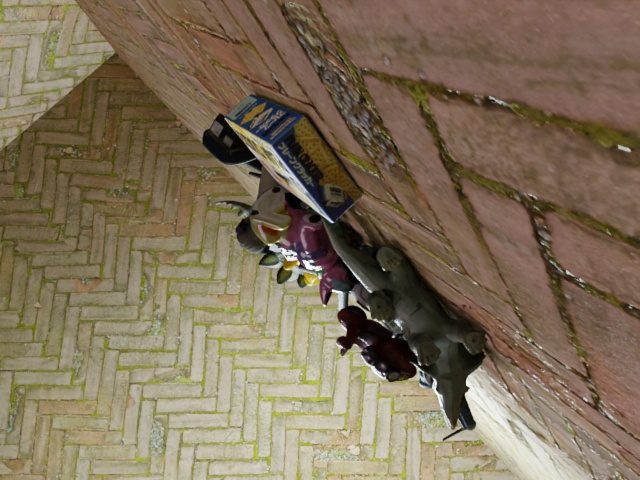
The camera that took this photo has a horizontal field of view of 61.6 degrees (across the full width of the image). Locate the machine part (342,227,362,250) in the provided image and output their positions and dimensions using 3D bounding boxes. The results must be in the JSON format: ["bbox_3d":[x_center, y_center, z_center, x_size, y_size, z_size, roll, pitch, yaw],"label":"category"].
[{"bbox_3d":[0.033,0.004,1.172,0.079,0.079,0.243,48,176,-14],"label":"machine part"}]

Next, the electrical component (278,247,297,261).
[{"bbox_3d":[-0.057,-0.017,1.213,0.134,0.058,0.115,63,-155,-69],"label":"electrical component"}]

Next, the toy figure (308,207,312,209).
[{"bbox_3d":[0.003,-0.048,1.100,0.155,0.064,0.057,-150,59,-69],"label":"toy figure"}]

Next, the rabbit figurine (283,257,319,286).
[{"bbox_3d":[-0.024,0.030,1.497,0.122,0.162,0.173,-16,-106,-55],"label":"rabbit figurine"}]

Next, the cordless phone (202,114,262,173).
[{"bbox_3d":[-0.181,-0.216,1.311,0.184,0.088,0.147,23,-165,-50],"label":"cordless phone"}]

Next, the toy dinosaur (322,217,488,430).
[{"bbox_3d":[0.150,0.117,0.915,0.405,0.131,0.192,53,175,7],"label":"toy dinosaur"}]

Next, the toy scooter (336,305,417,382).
[{"bbox_3d":[0.093,0.196,0.980,0.184,0.075,0.135,40,-160,15],"label":"toy scooter"}]

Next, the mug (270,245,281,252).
[{"bbox_3d":[-0.119,-0.029,1.298,0.107,0.110,0.081,76,-167,-63],"label":"mug"}]

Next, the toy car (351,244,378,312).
[{"bbox_3d":[0.113,0.091,1.043,0.161,0.103,0.109,49,176,-1],"label":"toy car"}]

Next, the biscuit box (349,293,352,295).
[{"bbox_3d":[0.079,0.101,1.408,0.063,0.059,0.202,53,-172,17],"label":"biscuit box"}]

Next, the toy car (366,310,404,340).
[{"bbox_3d":[0.161,0.186,1.242,0.202,0.056,0.073,49,-179,18],"label":"toy car"}]

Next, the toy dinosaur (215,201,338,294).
[{"bbox_3d":[-0.096,0.016,1.596,0.471,0.198,0.105,46,-177,-10],"label":"toy dinosaur"}]

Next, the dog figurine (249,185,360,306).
[{"bbox_3d":[-0.018,0.017,0.969,0.192,0.108,0.218,5,133,20],"label":"dog figurine"}]

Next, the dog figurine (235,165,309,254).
[{"bbox_3d":[-0.099,-0.074,1.020,0.121,0.190,0.172,41,170,50],"label":"dog figurine"}]

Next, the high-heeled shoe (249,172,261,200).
[{"bbox_3d":[-0.082,-0.102,1.268,0.145,0.086,0.248,18,167,13],"label":"high-heeled shoe"}]

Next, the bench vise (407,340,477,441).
[{"bbox_3d":[0.267,0.293,1.111,0.223,0.129,0.240,-61,-55,-87],"label":"bench vise"}]
